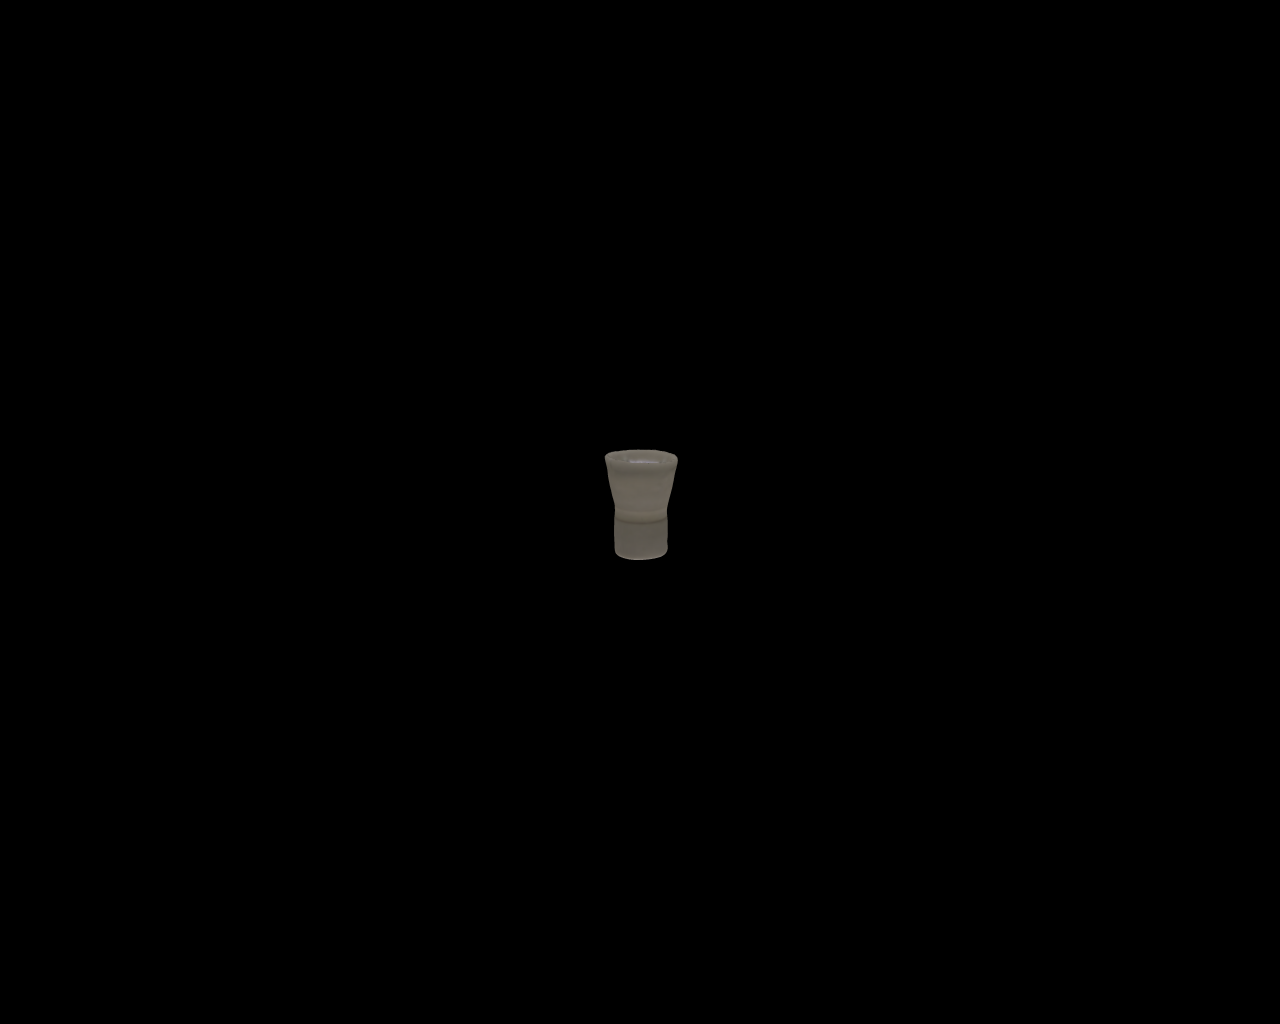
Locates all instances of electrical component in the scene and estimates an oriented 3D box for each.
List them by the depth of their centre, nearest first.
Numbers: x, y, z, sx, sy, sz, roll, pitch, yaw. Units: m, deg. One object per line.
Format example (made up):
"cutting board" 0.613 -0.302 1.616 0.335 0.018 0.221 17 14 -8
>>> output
"electrical component" 0.001 -0.003 0.650 0.044 0.065 0.044 0 14 0
